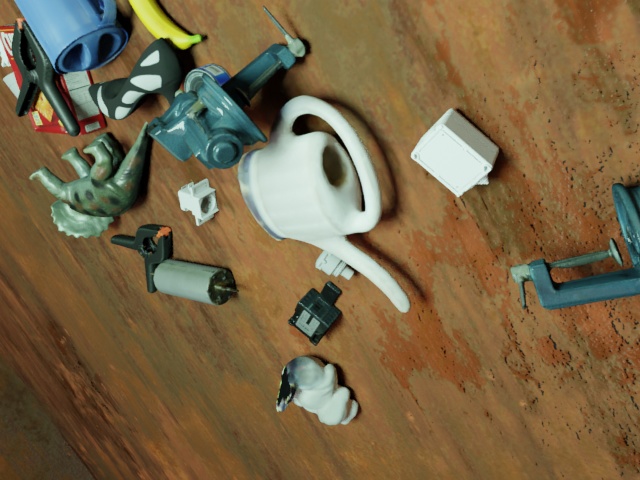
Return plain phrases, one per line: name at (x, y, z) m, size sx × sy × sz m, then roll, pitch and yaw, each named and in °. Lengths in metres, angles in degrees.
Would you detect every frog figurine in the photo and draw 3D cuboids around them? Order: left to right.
frog figurine at (0.003, 0.296, 1.015) m, size 0.159 × 0.125 × 0.134 m, roll 12°, pitch 125°, yaw -15°

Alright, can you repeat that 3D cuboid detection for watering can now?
watering can at (0.002, -0.039, 0.771) m, size 0.223 × 0.106 × 0.343 m, roll -7°, pitch 111°, yaw 40°
